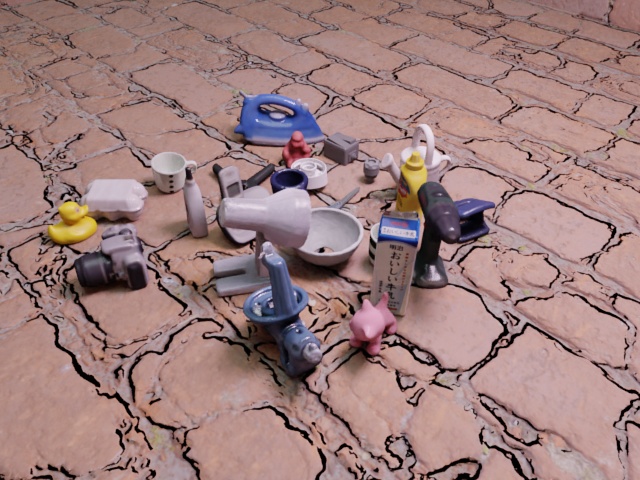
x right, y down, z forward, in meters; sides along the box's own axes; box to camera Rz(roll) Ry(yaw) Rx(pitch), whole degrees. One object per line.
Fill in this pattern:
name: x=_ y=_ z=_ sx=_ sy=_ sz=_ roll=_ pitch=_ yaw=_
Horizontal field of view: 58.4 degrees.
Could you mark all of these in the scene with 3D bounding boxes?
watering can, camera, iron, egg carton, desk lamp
watering can: x=0.240 y=-0.189 z=1.406 sx=0.173 sy=0.194 sz=0.100 roll=-24 pitch=46 yaw=-26
camera: x=-0.439 y=0.035 z=1.195 sx=0.137 sy=0.101 sz=0.142 roll=-16 pitch=43 yaw=-19
iron: x=-0.113 y=-0.355 z=1.632 sx=0.258 sy=0.141 sz=0.118 roll=4 pitch=40 yaw=3
egg carton: x=-0.492 y=-0.095 z=1.371 sx=0.150 sy=0.069 sz=0.107 roll=-1 pitch=40 yaw=-3
desk lamp: x=-0.121 y=-0.002 z=1.160 sx=0.203 sy=0.214 sz=0.117 roll=-9 pitch=41 yaw=-12

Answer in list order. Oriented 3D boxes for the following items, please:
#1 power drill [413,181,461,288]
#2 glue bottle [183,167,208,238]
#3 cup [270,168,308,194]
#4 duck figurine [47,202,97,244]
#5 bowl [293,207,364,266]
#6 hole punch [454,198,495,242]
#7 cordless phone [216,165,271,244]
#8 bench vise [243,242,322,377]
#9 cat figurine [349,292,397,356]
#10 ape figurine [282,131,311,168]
power drill: x=0.239 y=-0.006 z=1.180 sx=0.075 sy=0.208 sz=0.229 roll=-1 pitch=40 yaw=-2
glue bottle: x=-0.287 y=-0.092 z=1.293 sx=0.037 sy=0.173 sz=0.078 roll=-18 pitch=44 yaw=-21
cup: x=-0.065 y=-0.105 z=1.376 sx=0.092 sy=0.095 sz=0.117 roll=-26 pitch=47 yaw=-28
duck figurine: x=-0.566 y=-0.045 z=1.297 sx=0.105 sy=0.086 sz=0.077 roll=-22 pitch=46 yaw=-25
bowl: x=0.012 y=0.005 z=1.264 sx=0.167 sy=0.075 sz=0.167 roll=1 pitch=40 yaw=-1
hole punch: x=0.338 y=-0.063 z=1.340 sx=0.109 sy=0.091 sz=0.100 roll=-19 pitch=44 yaw=-22
cordless phone: x=-0.166 y=-0.095 z=1.291 sx=0.093 sy=0.185 sz=0.148 roll=30 pitch=48 yaw=30
bench vise: x=-0.052 y=0.117 z=1.017 sx=0.206 sy=0.220 sz=0.122 roll=29 pitch=48 yaw=29
cat figurine: x=0.097 y=0.149 z=1.063 sx=0.067 sy=0.118 sz=0.128 roll=22 pitch=44 yaw=23
ape figurine: x=-0.063 y=-0.251 z=1.549 sx=0.077 sy=0.092 sz=0.076 roll=4 pitch=40 yaw=4
